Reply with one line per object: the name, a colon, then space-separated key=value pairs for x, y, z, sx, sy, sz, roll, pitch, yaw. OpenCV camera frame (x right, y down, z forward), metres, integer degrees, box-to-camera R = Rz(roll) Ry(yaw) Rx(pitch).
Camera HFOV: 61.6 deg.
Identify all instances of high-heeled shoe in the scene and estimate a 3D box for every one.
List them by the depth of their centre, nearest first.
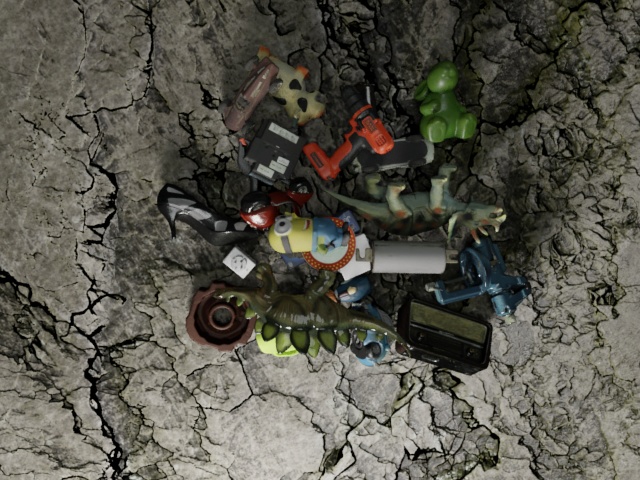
high-heeled shoe: x=-0.261 y=-0.066 z=1.288 sx=0.249 sy=0.086 sz=0.145 roll=0 pitch=66 yaw=-21

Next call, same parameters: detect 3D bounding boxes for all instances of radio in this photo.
radio: x=0.303 y=0.240 z=1.322 sx=0.230 sy=0.073 sz=0.131 roll=18 pitch=59 yaw=-5

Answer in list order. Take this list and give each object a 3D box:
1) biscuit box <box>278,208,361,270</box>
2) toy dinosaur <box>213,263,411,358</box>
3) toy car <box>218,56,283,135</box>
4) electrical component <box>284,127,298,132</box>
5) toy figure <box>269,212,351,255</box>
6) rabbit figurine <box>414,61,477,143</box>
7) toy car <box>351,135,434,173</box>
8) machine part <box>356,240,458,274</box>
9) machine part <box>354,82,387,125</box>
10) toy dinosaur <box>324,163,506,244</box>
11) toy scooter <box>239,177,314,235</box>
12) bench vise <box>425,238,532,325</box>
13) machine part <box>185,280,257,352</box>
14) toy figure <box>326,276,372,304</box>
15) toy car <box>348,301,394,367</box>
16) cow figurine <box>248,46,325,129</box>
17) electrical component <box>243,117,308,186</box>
biscuit box: x=-0.003 y=-0.004 z=1.302 sx=0.203 sy=0.063 sz=0.059 roll=-30 pitch=97 yaw=1
toy dinosaur: x=-0.021 y=0.168 z=1.236 sx=0.472 sy=0.105 sz=0.198 roll=6 pitch=73 yaw=5
toy car: x=-0.159 y=-0.322 z=1.207 sx=0.089 sy=0.053 sz=0.202 roll=47 pitch=132 yaw=0
electrical component: x=-0.085 y=-0.230 z=1.274 sx=0.094 sy=0.021 sz=0.063 roll=-33 pitch=101 yaw=-21
toy figure: x=-0.025 y=-0.008 z=1.208 sx=0.180 sy=0.082 sz=0.089 roll=5 pitch=105 yaw=-4
rabbit figurine: x=0.286 y=-0.327 z=1.234 sx=0.121 sy=0.159 sz=0.170 roll=-6 pitch=117 yaw=-5
toy car: x=0.173 y=-0.205 z=1.291 sx=0.202 sy=0.056 sz=0.073 roll=-7 pitch=92 yaw=0
machine part: x=0.205 y=0.041 z=1.262 sx=0.243 sy=0.079 sz=0.079 roll=0 pitch=98 yaw=-3
machine part: x=0.114 y=-0.307 z=1.283 sx=0.084 sy=0.039 sz=0.138 roll=-8 pitch=100 yaw=6
toy dinosaur: x=0.222 y=-0.069 z=1.285 sx=0.405 sy=0.131 sz=0.192 roll=-5 pitch=114 yaw=8
toy scooter: x=-0.095 y=-0.062 z=1.270 sx=0.184 sy=0.075 sz=0.135 roll=-20 pitch=125 yaw=-14
bench vise: x=0.375 y=0.112 z=1.299 sx=0.241 sy=0.129 sz=0.223 roll=-12 pitch=83 yaw=-13
machine part: x=-0.238 y=0.184 z=1.315 sx=0.179 sy=0.056 sz=0.179 roll=-1 pitch=97 yaw=-5
toy figure: x=0.051 y=0.136 z=1.325 sx=0.154 sy=0.058 sz=0.064 roll=-22 pitch=142 yaw=1
toy car: x=0.131 y=0.225 z=1.331 sx=0.103 sy=0.109 sz=0.161 roll=-10 pitch=87 yaw=-25
cow figurine: x=-0.077 y=-0.342 z=1.241 sx=0.195 sy=0.085 sz=0.127 roll=29 pitch=97 yaw=-4
electrical component: x=-0.108 y=-0.195 z=1.225 sx=0.115 sy=0.058 sz=0.134 roll=28 pitch=85 yaw=-13
